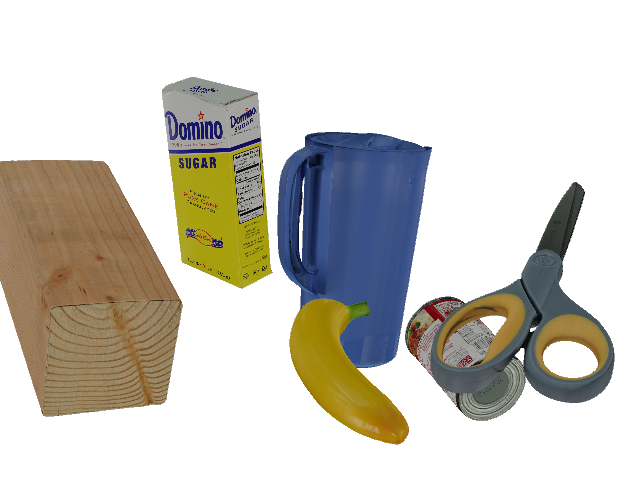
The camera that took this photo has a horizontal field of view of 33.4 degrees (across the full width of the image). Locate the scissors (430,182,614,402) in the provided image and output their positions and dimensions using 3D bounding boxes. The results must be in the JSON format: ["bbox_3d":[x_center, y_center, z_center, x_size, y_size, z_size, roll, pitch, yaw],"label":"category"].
[{"bbox_3d":[0.133,0.025,0.565,0.096,0.016,0.201,20,40,33],"label":"scissors"}]

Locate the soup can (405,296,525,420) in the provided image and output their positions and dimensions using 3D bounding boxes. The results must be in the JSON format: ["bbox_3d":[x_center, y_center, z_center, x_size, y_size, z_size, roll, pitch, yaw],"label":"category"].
[{"bbox_3d":[0.127,0.103,0.940,0.068,0.068,0.102,0,26,-24],"label":"soup can"}]

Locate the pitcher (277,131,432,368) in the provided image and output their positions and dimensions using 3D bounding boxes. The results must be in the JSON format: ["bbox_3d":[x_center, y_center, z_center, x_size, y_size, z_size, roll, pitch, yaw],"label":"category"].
[{"bbox_3d":[0.031,0.008,1.133,0.149,0.243,0.145,6,12,4],"label":"pitcher"}]

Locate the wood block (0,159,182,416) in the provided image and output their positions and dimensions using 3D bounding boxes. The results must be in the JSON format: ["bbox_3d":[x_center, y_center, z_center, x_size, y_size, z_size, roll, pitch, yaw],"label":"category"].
[{"bbox_3d":[-0.180,0.026,0.791,0.090,0.091,0.206,-2,31,-27],"label":"wood block"}]

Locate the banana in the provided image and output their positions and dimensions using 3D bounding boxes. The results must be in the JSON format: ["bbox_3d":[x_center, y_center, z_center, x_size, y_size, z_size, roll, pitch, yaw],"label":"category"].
[{"bbox_3d":[0.014,0.085,0.770,0.069,0.037,0.198,-6,24,-3],"label":"banana"}]

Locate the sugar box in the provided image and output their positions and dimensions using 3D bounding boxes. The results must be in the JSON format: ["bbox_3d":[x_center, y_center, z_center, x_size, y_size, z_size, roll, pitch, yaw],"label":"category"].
[{"bbox_3d":[-0.094,-0.053,0.969,0.093,0.176,0.048,19,35,42],"label":"sugar box"}]
